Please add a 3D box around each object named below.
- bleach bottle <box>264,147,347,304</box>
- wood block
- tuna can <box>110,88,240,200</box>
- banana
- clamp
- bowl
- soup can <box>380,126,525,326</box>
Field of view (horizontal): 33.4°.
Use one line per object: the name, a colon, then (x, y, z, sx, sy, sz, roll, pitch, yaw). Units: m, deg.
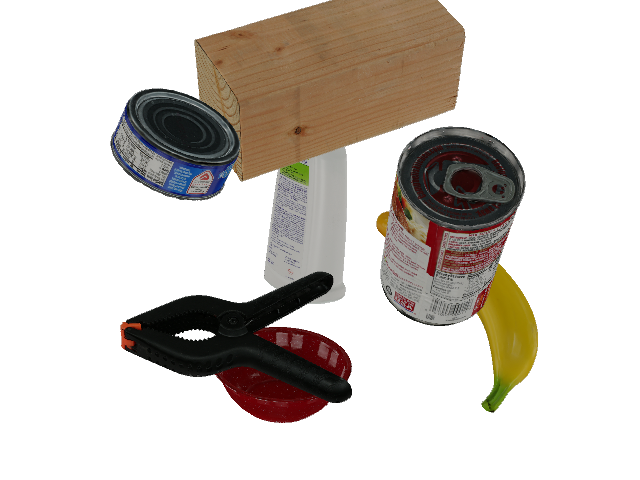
bleach bottle: (-0.007, -0.062, 1.204, 0.067, 0.251, 0.103, -8, 23, -40)
wood block: (0.008, -0.138, 0.901, 0.205, 0.091, 0.090, -20, 51, -18)
tuna can: (-0.100, -0.068, 0.743, 0.086, 0.034, 0.086, 21, 33, -15)
banana: (0.111, 0.037, 0.808, 0.069, 0.037, 0.198, -15, 48, -16)
clamp: (-0.073, 0.092, 0.968, 0.209, 0.036, 0.164, -4, 37, -12)
bowl: (-0.045, 0.163, 1.240, 0.162, 0.055, 0.162, 2, 25, -1)
soup can: (0.071, -0.005, 0.600, 0.068, 0.068, 0.102, 0, -35, -3)
